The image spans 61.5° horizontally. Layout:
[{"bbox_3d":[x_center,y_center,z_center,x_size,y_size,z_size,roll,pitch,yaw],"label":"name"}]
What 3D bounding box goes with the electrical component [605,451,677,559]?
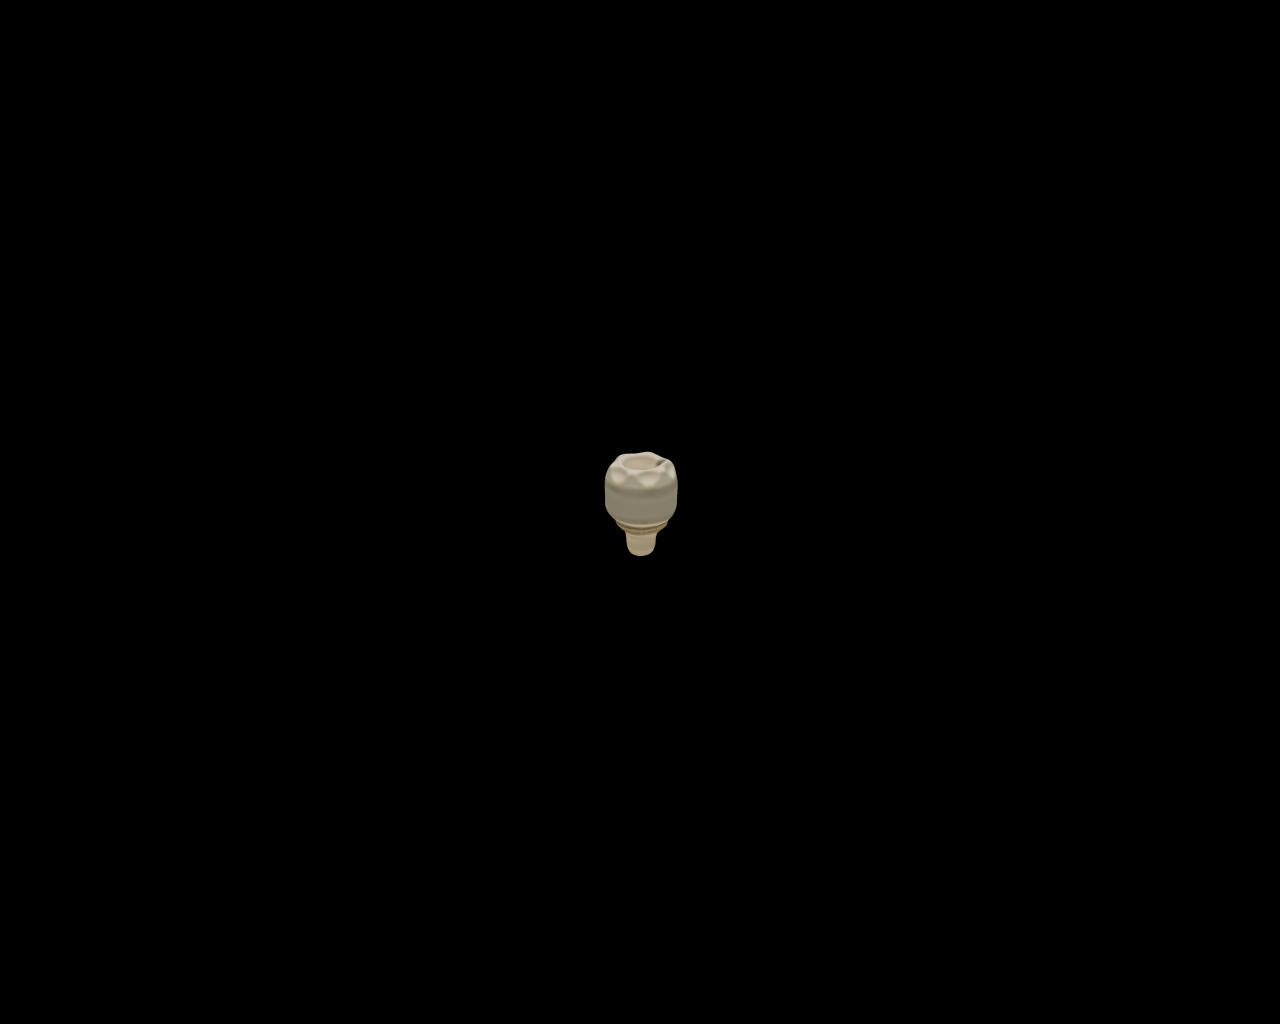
[{"bbox_3d":[0.001,-0.003,0.650,0.043,0.062,0.043,0,24,0],"label":"electrical component"}]
